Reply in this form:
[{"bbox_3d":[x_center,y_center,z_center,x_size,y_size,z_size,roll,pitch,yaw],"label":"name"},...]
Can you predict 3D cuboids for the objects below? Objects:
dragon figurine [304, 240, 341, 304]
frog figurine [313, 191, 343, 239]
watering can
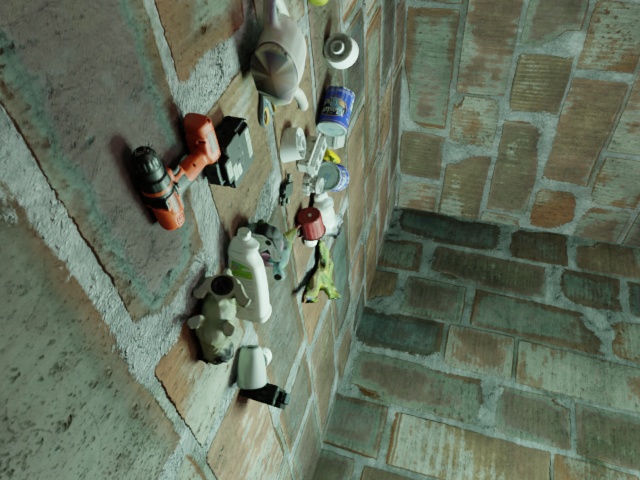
[{"bbox_3d":[-0.002,0.120,1.997,0.407,0.122,0.245,41,44,-75],"label":"dragon figurine"},{"bbox_3d":[0.006,-0.093,1.848,0.157,0.122,0.140,52,56,-32],"label":"frog figurine"},{"bbox_3d":[-0.080,-0.399,1.215,0.339,0.104,0.230,73,20,-47],"label":"watering can"}]
